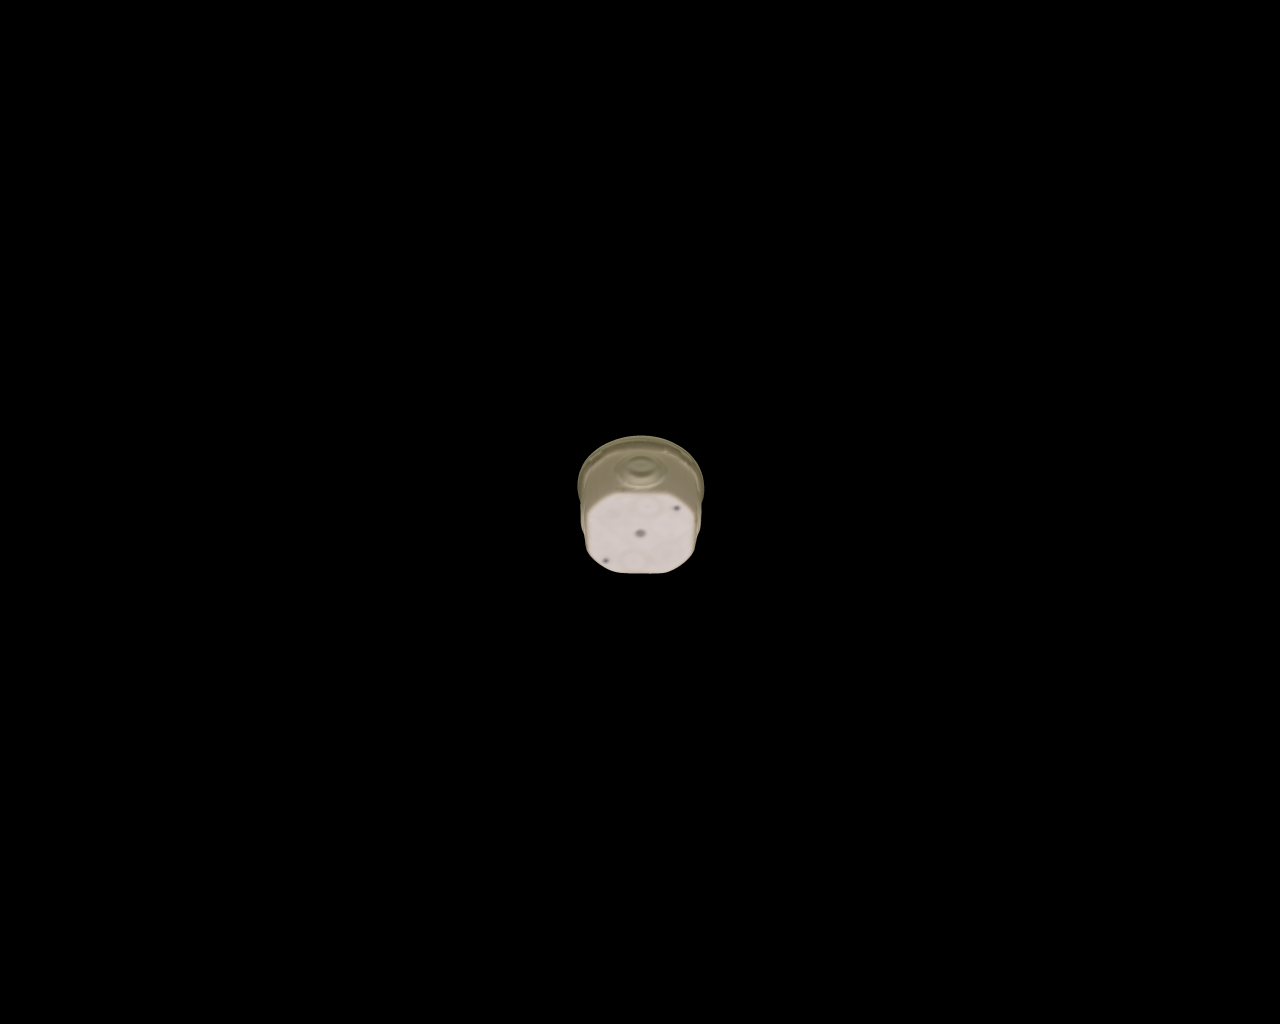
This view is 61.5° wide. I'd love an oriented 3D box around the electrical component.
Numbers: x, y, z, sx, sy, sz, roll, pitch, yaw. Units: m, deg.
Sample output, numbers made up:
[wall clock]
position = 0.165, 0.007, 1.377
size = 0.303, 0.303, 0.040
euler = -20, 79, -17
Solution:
[electrical component]
position = 0.001, -0.003, 0.650
size = 0.080, 0.080, 0.051
euler = 0, 40, 0
